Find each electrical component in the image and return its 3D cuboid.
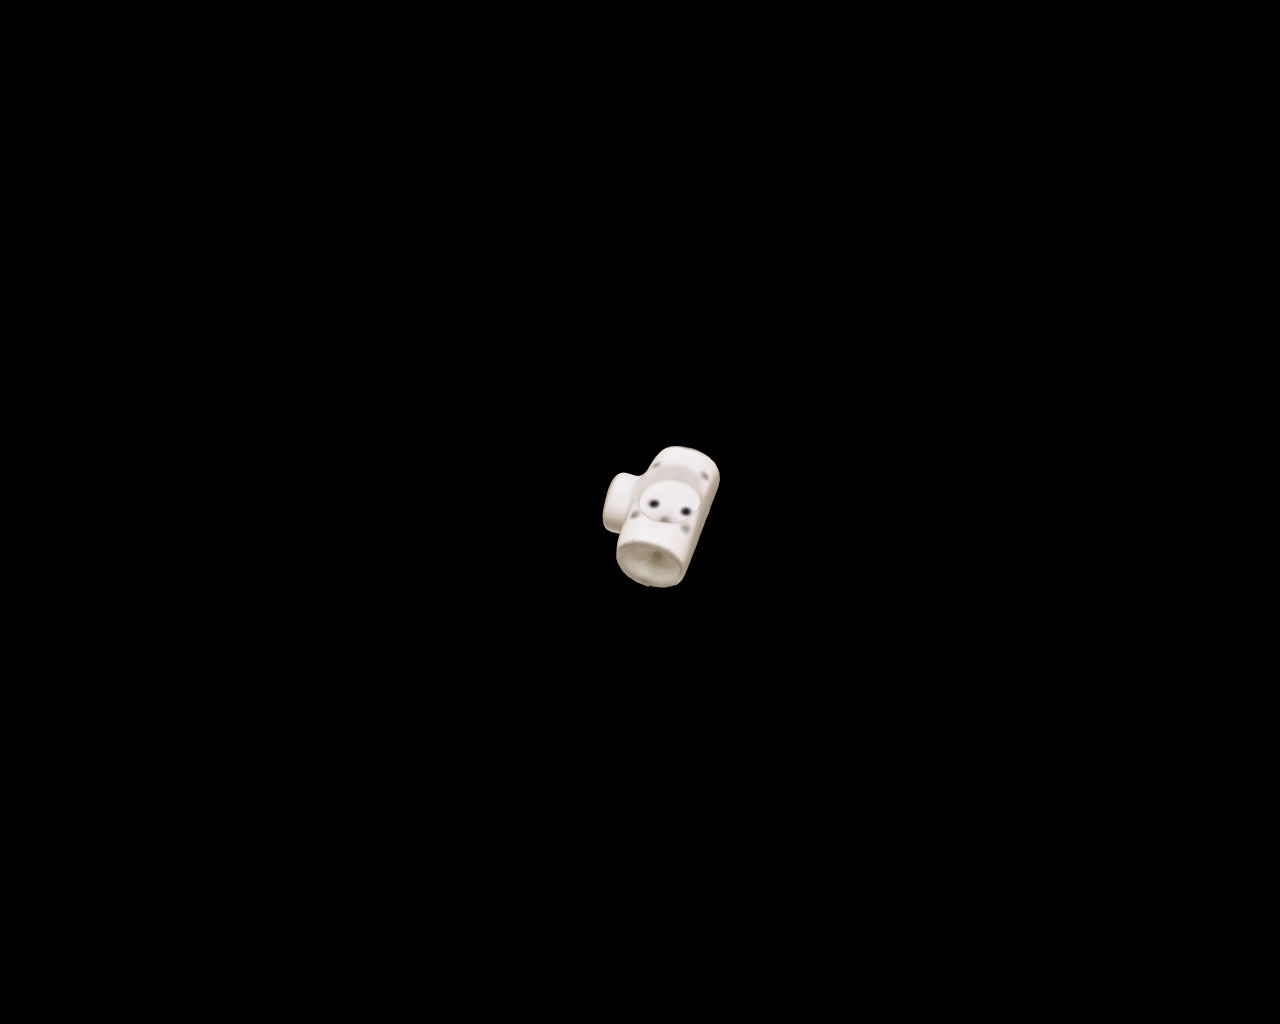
[{"bbox_3d":[0.001,-0.003,0.650,0.079,0.077,0.044,15,-36,11],"label":"electrical component"}]
